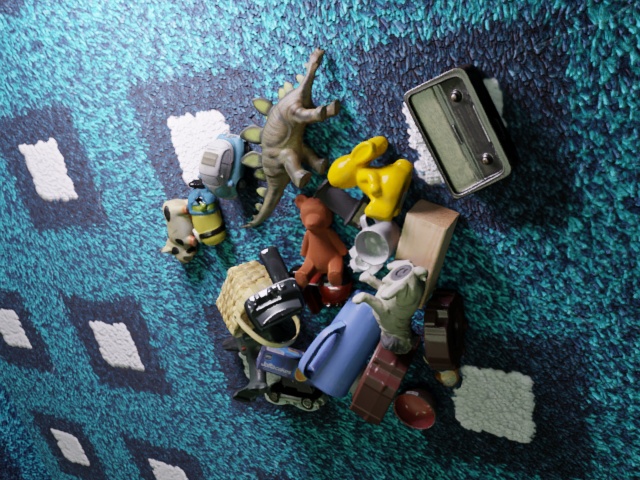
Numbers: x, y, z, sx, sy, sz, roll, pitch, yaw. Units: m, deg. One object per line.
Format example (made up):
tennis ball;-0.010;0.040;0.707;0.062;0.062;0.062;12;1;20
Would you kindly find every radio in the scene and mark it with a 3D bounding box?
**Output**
radio;0.269;-0.205;1.011;0.131;0.073;0.229;-22;102;37

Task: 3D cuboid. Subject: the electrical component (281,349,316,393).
electrical component;-0.052;0.367;1.516;0.134;0.058;0.114;-2;116;32

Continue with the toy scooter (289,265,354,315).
toy scooter;0.008;0.133;1.345;0.184;0.075;0.135;2;115;33

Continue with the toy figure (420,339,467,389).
toy figure;0.292;0.297;1.274;0.064;0.058;0.154;-21;104;48

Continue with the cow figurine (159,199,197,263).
cow figurine;-0.391;-0.022;1.495;0.127;0.085;0.194;8;121;21

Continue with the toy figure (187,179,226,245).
toy figure;-0.300;-0.070;1.418;0.089;0.082;0.179;12;118;28

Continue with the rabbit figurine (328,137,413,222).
rabbit figurine;0.098;-0.132;1.123;0.173;0.122;0.162;21;119;21

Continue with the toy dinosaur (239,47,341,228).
toy dinosaur;-0.081;-0.201;1.208;0.199;0.105;0.470;30;117;23

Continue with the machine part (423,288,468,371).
machine part;0.273;0.193;1.162;0.056;0.179;0.179;-1;114;29

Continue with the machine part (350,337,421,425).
machine part;0.152;0.314;1.271;0.087;0.201;0.200;26;125;10

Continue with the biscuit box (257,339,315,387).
biscuit box;-0.065;0.330;1.419;0.203;0.059;0.062;20;104;-8

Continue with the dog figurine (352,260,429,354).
dog figurine;0.182;0.148;1.131;0.172;0.121;0.190;-17;118;40

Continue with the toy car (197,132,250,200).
toy car;-0.235;-0.180;1.284;0.109;0.103;0.161;18;98;23

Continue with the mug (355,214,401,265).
mug;0.128;-0.012;1.176;0.081;0.107;0.109;-29;92;36

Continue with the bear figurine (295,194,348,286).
bear figurine;-0.002;-0.006;1.247;0.120;0.132;0.195;0;121;16

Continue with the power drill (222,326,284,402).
power drill;-0.198;0.347;1.521;0.232;0.207;0.086;-27;133;31

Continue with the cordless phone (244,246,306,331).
cordless phone;-0.128;0.114;1.313;0.184;0.147;0.088;64;172;11

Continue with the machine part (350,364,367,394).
machine part;0.081;0.333;1.406;0.079;0.079;0.243;-33;94;38

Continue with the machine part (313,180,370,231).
machine part;0.054;-0.082;1.199;0.139;0.039;0.084;30;88;-3

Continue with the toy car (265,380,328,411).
toy car;-0.068;0.449;1.557;0.202;0.073;0.056;2;112;30
